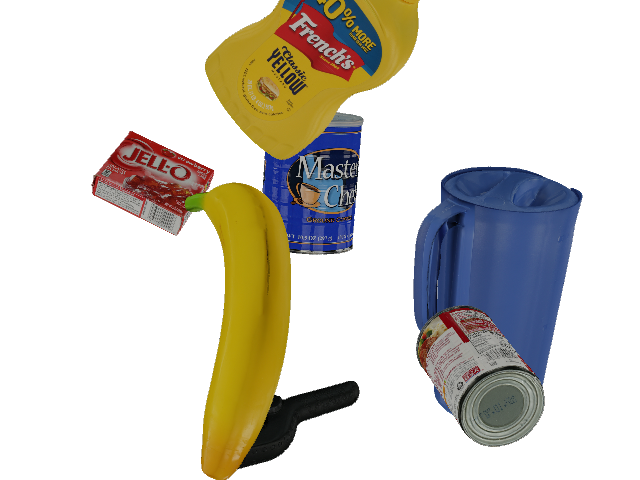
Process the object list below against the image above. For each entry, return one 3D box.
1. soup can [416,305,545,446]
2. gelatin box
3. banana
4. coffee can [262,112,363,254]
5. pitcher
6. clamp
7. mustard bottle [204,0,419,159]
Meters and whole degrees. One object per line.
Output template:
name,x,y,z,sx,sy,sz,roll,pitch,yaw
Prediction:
soup can,0.120,0.101,0.812,0.068,0.068,0.102,0,22,-14
gelatin box,-0.152,-0.054,0.971,0.089,0.030,0.073,26,43,1
banana,-0.043,0.033,0.591,0.037,0.198,0.070,20,-48,-28
coffee can,-0.011,-0.065,1.137,0.103,0.140,0.103,4,12,-1
pitcher,0.167,0.058,1.051,0.149,0.243,0.145,6,21,8
clamp,-0.056,0.159,1.031,0.120,0.039,0.171,21,33,34
mustard bottle,0.010,-0.142,0.735,0.192,0.096,0.058,-36,3,36
